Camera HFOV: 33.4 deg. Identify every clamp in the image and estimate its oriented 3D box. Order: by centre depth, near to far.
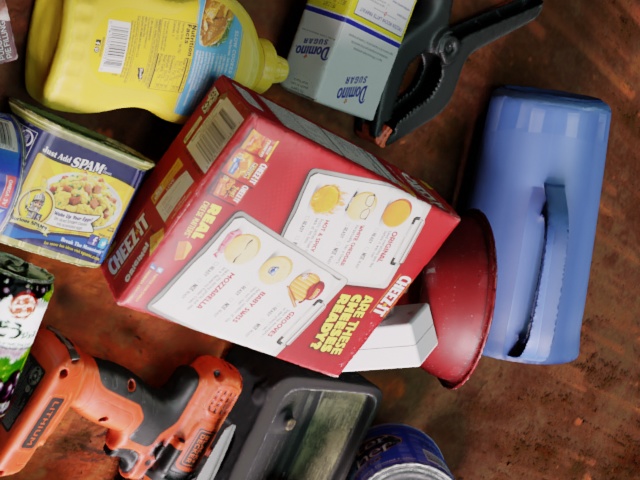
[{"bbox_3d":[0.105,-0.166,0.899,0.164,0.036,0.210,28,92,-45],"label":"clamp"}]

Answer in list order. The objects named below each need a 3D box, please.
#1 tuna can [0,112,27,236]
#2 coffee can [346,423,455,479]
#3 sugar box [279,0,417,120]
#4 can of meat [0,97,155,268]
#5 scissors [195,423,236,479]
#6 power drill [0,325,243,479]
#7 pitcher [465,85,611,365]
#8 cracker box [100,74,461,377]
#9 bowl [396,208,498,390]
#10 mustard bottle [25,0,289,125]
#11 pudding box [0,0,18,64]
[{"bbox_3d":[-0.214,-0.039,0.646,0.033,0.086,0.086,15,99,-42],"label":"tuna can"},{"bbox_3d":[0.071,0.228,0.942,0.103,0.140,0.103,0,94,-2],"label":"coffee can"},{"bbox_3d":[0.034,-0.186,0.812,0.093,0.048,0.176,9,106,-59],"label":"sugar box"},{"bbox_3d":[-0.173,-0.035,0.705,0.101,0.058,0.084,22,96,-45],"label":"can of meat"},{"bbox_3d":[-0.131,0.230,0.823,0.096,0.016,0.202,9,102,-22],"label":"scissors"},{"bbox_3d":[-0.164,0.153,0.802,0.187,0.057,0.184,28,93,-47],"label":"power drill"},{"bbox_3d":[0.193,-0.013,0.973,0.144,0.149,0.243,-6,109,-46],"label":"pitcher"},{"bbox_3d":[-0.028,-0.003,0.775,0.213,0.072,0.164,23,111,-40],"label":"cracker box"},{"bbox_3d":[0.100,0.048,0.939,0.055,0.162,0.162,9,105,-12],"label":"bowl"},{"bbox_3d":[-0.099,-0.128,0.724,0.191,0.058,0.096,2,108,-41],"label":"mustard bottle"},{"bbox_3d":[-0.232,-0.147,0.612,0.089,0.039,0.113,-24,123,-30],"label":"pudding box"}]
